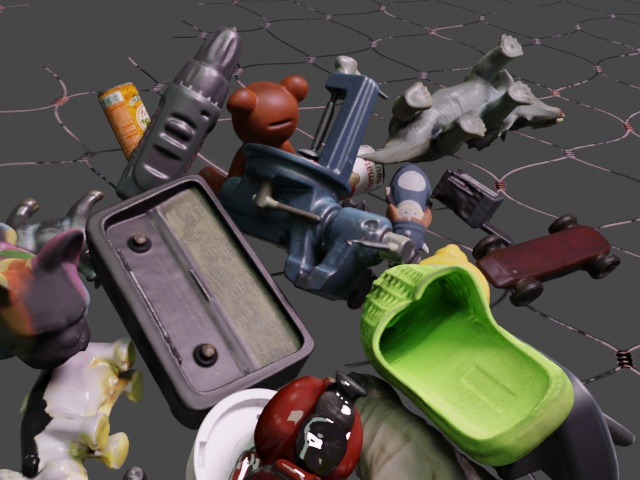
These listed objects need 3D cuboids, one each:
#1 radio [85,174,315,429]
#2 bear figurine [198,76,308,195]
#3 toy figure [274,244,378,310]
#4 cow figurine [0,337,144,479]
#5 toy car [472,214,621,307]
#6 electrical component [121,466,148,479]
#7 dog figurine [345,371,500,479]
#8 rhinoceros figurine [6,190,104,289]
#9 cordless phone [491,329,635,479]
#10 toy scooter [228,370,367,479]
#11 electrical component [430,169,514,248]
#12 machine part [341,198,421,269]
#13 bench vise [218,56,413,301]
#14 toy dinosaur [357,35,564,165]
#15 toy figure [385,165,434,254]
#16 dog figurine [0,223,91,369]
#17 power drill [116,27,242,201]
[{"bbox_3d":[-0.122,0.054,0.518,0.131,0.073,0.230,-25,66,-29],"label":"radio"},{"bbox_3d":[-0.087,-0.123,0.681,0.120,0.195,0.132,-29,50,-28],"label":"bear figurine"},{"bbox_3d":[0.000,0.000,0.632,0.089,0.082,0.180,-27,48,-26],"label":"toy figure"},{"bbox_3d":[-0.211,0.160,0.438,0.098,0.068,0.167,-2,37,2],"label":"cow figurine"},{"bbox_3d":[0.270,0.024,0.648,0.202,0.053,0.089,-15,55,-26],"label":"toy car"},{"bbox_3d":[-0.126,0.220,0.393,0.078,0.045,0.102,-6,42,-10],"label":"electrical component"},{"bbox_3d":[0.096,0.189,0.421,0.172,0.121,0.191,32,15,-20],"label":"dog figurine"},{"bbox_3d":[-0.264,0.002,0.613,0.190,0.073,0.112,-3,40,-8],"label":"rhinoceros figurine"},{"bbox_3d":[0.204,0.150,0.432,0.184,0.088,0.147,26,3,-17],"label":"cordless phone"},{"bbox_3d":[-0.015,0.146,0.336,0.075,0.135,0.184,33,43,2],"label":"toy scooter"},{"bbox_3d":[0.210,-0.043,0.704,0.119,0.047,0.075,39,23,22],"label":"electrical component"},{"bbox_3d":[0.070,0.000,0.622,0.039,0.084,0.139,-33,29,-5],"label":"machine part"},{"bbox_3d":[0.007,-0.070,0.537,0.224,0.128,0.240,16,83,42],"label":"bench vise"},{"bbox_3d":[0.186,-0.173,0.796,0.405,0.192,0.131,-23,78,-20],"label":"toy dinosaur"},{"bbox_3d":[0.115,-0.040,0.709,0.064,0.057,0.154,-15,37,23],"label":"toy figure"},{"bbox_3d":[-0.275,0.032,0.455,0.108,0.219,0.191,-33,89,-43],"label":"dog figurine"},{"bbox_3d":[-0.175,-0.140,0.674,0.086,0.232,0.207,29,-8,-25],"label":"power drill"}]
